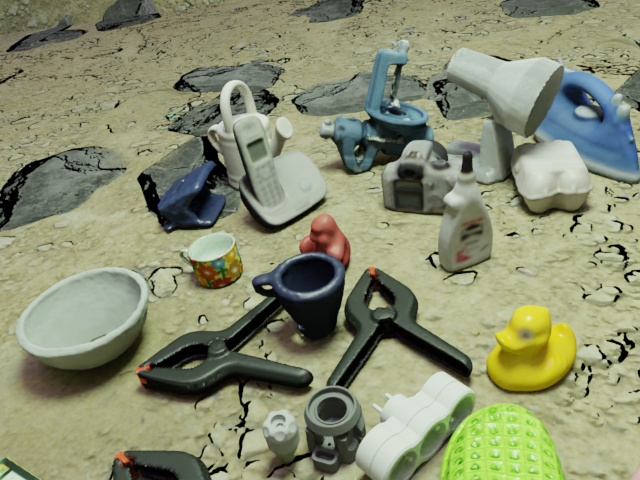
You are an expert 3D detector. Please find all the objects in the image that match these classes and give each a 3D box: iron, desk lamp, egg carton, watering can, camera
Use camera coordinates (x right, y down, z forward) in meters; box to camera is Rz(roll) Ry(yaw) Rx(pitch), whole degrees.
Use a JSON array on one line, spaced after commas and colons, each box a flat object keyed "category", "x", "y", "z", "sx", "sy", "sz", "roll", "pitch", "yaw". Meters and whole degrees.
[{"category": "iron", "x": 0.468, "y": -0.214, "z": 0.983, "sx": 0.119, "sy": 0.142, "sz": 0.257, "roll": -15, "pitch": 35, "yaw": -8}, {"category": "desk lamp", "x": 0.286, "y": -0.206, "z": 0.950, "sx": 0.202, "sy": 0.214, "sz": 0.118, "roll": 20, "pitch": 44, "yaw": 36}, {"category": "egg carton", "x": 0.364, "y": -0.106, "z": 0.915, "sx": 0.107, "sy": 0.069, "sz": 0.150, "roll": -4, "pitch": 35, "yaw": 8}, {"category": "watering can", "x": -0.132, "y": -0.198, "z": 1.055, "sx": 0.172, "sy": 0.194, "sz": 0.101, "roll": -5, "pitch": 35, "yaw": 7}, {"category": "camera", "x": 0.185, "y": -0.119, "z": 0.948, "sx": 0.142, "sy": 0.101, "sz": 0.137, "roll": 7, "pitch": 38, "yaw": 22}]

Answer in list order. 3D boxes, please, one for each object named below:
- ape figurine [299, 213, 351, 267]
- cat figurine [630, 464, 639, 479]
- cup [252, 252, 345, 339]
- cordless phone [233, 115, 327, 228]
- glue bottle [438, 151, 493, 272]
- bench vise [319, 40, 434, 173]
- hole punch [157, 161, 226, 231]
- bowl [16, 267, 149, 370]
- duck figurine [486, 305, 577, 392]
[{"category": "ape figurine", "x": 0.008, "y": 0.003, "z": 0.824, "sx": 0.076, "sy": 0.092, "sz": 0.077, "roll": -23, "pitch": 37, "yaw": -19}, {"category": "cat figurine", "x": 0.253, "y": 0.226, "z": 0.424, "sx": 0.067, "sy": 0.118, "sz": 0.128, "roll": 16, "pitch": 42, "yaw": 32}, {"category": "cup", "x": -0.022, "y": 0.078, "z": 0.721, "sx": 0.117, "sy": 0.095, "sz": 0.091, "roll": -4, "pitch": 35, "yaw": 8}, {"category": "cordless phone", "x": -0.070, "y": -0.127, "z": 0.946, "sx": 0.093, "sy": 0.185, "sz": 0.148, "roll": 24, "pitch": 46, "yaw": 38}, {"category": "glue bottle", "x": 0.196, "y": -0.041, "z": 0.770, "sx": 0.078, "sy": 0.173, "sz": 0.037, "roll": -21, "pitch": 36, "yaw": -16}, {"category": "bench vise", "x": 0.105, "y": -0.235, "z": 1.028, "sx": 0.208, "sy": 0.220, "sz": 0.121, "roll": -23, "pitch": 37, "yaw": -19}, {"category": "hole punch", "x": -0.229, "y": -0.079, "z": 0.998, "sx": 0.101, "sy": 0.091, "sz": 0.108, "roll": -2, "pitch": 35, "yaw": 10}, {"category": "bowl", "x": -0.299, "y": 0.114, "z": 0.752, "sx": 0.167, "sy": 0.075, "sz": 0.167, "roll": -6, "pitch": 35, "yaw": 5}, {"category": "duck figurine", "x": 0.233, "y": 0.108, "z": 0.626, "sx": 0.105, "sy": 0.086, "sz": 0.077, "roll": -18, "pitch": 36, "yaw": -12}]
